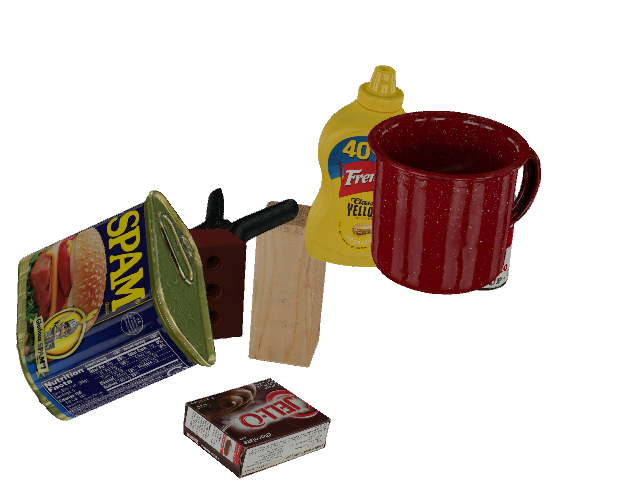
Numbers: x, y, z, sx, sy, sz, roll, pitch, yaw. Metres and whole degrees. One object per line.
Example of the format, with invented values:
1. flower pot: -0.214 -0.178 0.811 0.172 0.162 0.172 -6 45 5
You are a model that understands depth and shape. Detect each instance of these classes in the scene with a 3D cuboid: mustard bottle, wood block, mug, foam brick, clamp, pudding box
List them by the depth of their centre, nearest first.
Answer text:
1. mug: 0.082 -0.025 0.637 0.117 0.081 0.093 -16 34 -28
2. foam brick: -0.092 0.033 0.842 0.052 0.078 0.051 -3 15 -22
3. mustard bottle: 0.044 -0.069 0.983 0.096 0.192 0.058 6 30 -6
4. pudding box: -0.061 0.177 1.019 0.113 0.039 0.090 -13 29 -43
5. clamp: -0.102 -0.007 1.216 0.120 0.039 0.171 -1 35 25
6. wood block: -0.044 0.060 1.489 0.090 0.206 0.090 8 21 6

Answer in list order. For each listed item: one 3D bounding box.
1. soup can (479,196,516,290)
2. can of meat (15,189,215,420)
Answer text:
1. soup can: 0.184 -0.003 1.210 0.068 0.102 0.068 1 28 -1
2. can of meat: -0.108 0.034 0.553 0.084 0.102 0.057 -24 -47 8
